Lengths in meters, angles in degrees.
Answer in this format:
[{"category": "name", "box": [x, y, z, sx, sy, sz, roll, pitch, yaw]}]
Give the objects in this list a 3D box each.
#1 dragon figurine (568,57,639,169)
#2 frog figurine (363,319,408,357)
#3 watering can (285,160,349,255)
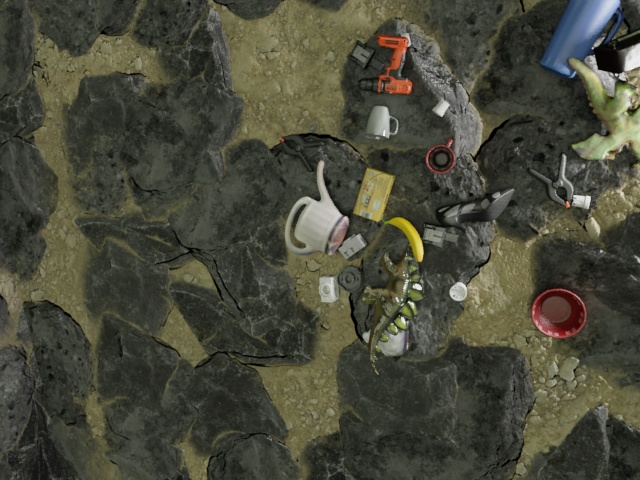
[{"category": "dragon figurine", "box": [0.852, -0.344, 1.529, 0.411, 0.124, 0.239, 31, 113, 4]}, {"category": "frog figurine", "box": [0.230, 0.340, 1.811, 0.159, 0.125, 0.135, 2, 118, 6]}, {"category": "watering can", "box": [0.006, -0.093, 1.842, 0.226, 0.104, 0.346, 27, 96, 18]}]
